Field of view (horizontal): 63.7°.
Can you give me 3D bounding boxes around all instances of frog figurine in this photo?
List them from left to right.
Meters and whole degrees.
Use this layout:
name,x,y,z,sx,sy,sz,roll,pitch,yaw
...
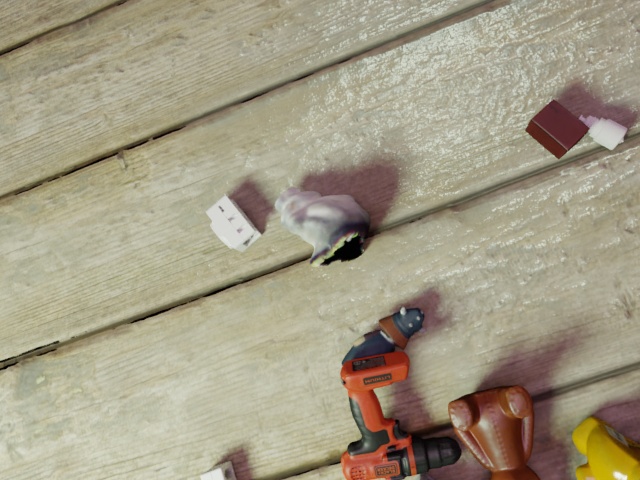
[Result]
name,x,y,z,sx,sy,sz,roll,pitch,yaw
frog figurine,0.003,-0.044,0.867,0.138,0.120,0.162,-21,63,-27
